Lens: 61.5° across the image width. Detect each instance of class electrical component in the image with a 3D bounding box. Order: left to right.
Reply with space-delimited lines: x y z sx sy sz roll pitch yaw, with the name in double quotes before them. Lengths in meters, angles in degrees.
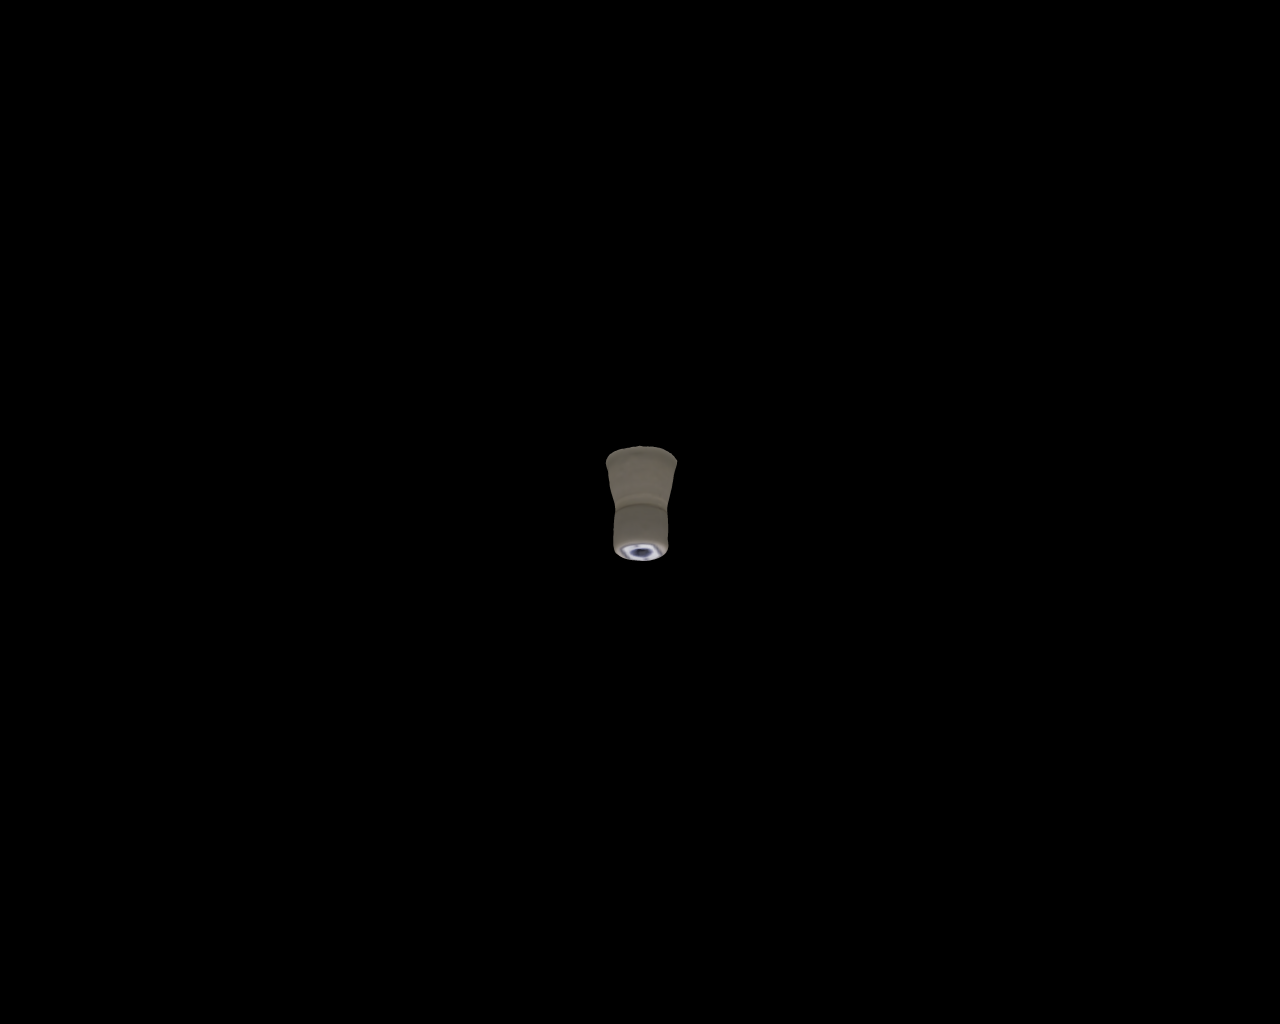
"electrical component" 0.001 -0.003 0.650 0.044 0.065 0.044 0 -24 0
